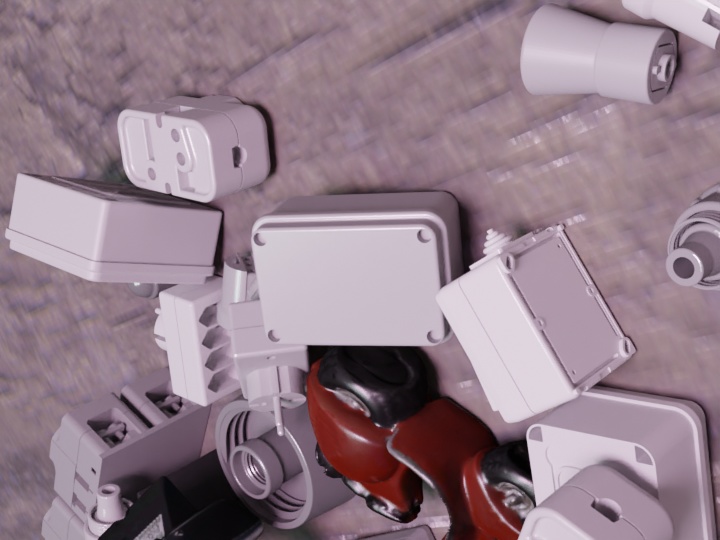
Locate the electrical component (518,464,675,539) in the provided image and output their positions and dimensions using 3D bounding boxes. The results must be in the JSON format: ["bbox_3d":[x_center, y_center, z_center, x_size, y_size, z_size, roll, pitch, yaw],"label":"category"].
[{"bbox_3d":[0.109,0.145,0.520,0.054,0.059,0.095,34,130,29],"label":"electrical component"}]

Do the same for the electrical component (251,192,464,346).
[{"bbox_3d":[0.000,0.000,0.617,0.113,0.057,0.078,-1,110,17],"label":"electrical component"}]

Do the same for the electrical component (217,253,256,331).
[{"bbox_3d":[-0.078,0.015,0.747,0.040,0.040,0.046,24,119,35],"label":"electrical component"}]

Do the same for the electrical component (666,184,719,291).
[{"bbox_3d":[0.160,-0.010,0.484,0.048,0.062,0.048,20,122,37],"label":"electrical component"}]

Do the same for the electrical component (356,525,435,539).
[{"bbox_3d":[0.022,0.214,0.728,0.096,0.061,0.061,-24,90,40],"label":"electrical component"}]

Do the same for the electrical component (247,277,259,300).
[{"bbox_3d":[-0.043,-0.002,0.700,0.043,0.043,0.081,53,136,13],"label":"electrical component"}]

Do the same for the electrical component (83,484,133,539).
[{"bbox_3d":[-0.185,0.190,0.805,0.043,0.043,0.062,20,121,37],"label":"electrical component"}]

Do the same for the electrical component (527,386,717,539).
[{"bbox_3d":[0.141,0.124,0.568,0.078,0.057,0.113,5,112,44],"label":"electrical component"}]

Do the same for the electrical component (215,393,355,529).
[{"bbox_3d":[-0.057,0.131,0.763,0.108,0.060,0.108,21,122,37],"label":"electrical component"}]

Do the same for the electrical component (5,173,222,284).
[{"bbox_3d":[-0.174,-0.030,0.762,0.109,0.109,0.056,17,99,39],"label":"electrical component"}]

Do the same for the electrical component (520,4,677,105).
[{"bbox_3d":[0.114,-0.099,0.504,0.065,0.044,0.044,17,120,33],"label":"electrical component"}]

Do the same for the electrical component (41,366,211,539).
[{"bbox_3d":[-0.196,0.176,0.887,0.060,0.105,0.186,38,131,26],"label":"electrical component"}]

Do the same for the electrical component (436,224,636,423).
[{"bbox_3d":[0.087,0.024,0.572,0.061,0.062,0.096,-34,84,47],"label":"electrical component"}]

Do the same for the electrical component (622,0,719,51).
[{"bbox_3d":[0.144,-0.121,0.466,0.046,0.040,0.040,36,131,21],"label":"electrical component"}]

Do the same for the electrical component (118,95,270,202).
[{"bbox_3d":[-0.107,-0.083,0.714,0.095,0.059,0.053,15,118,40],"label":"electrical component"}]

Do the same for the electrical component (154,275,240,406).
[{"bbox_3d":[-0.127,0.047,0.802,0.076,0.047,0.083,15,118,40],"label":"electrical component"}]

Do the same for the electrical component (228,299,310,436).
[{"bbox_3d":[-0.056,0.069,0.699,0.083,0.047,0.075,91,171,-65],"label":"electrical component"}]
